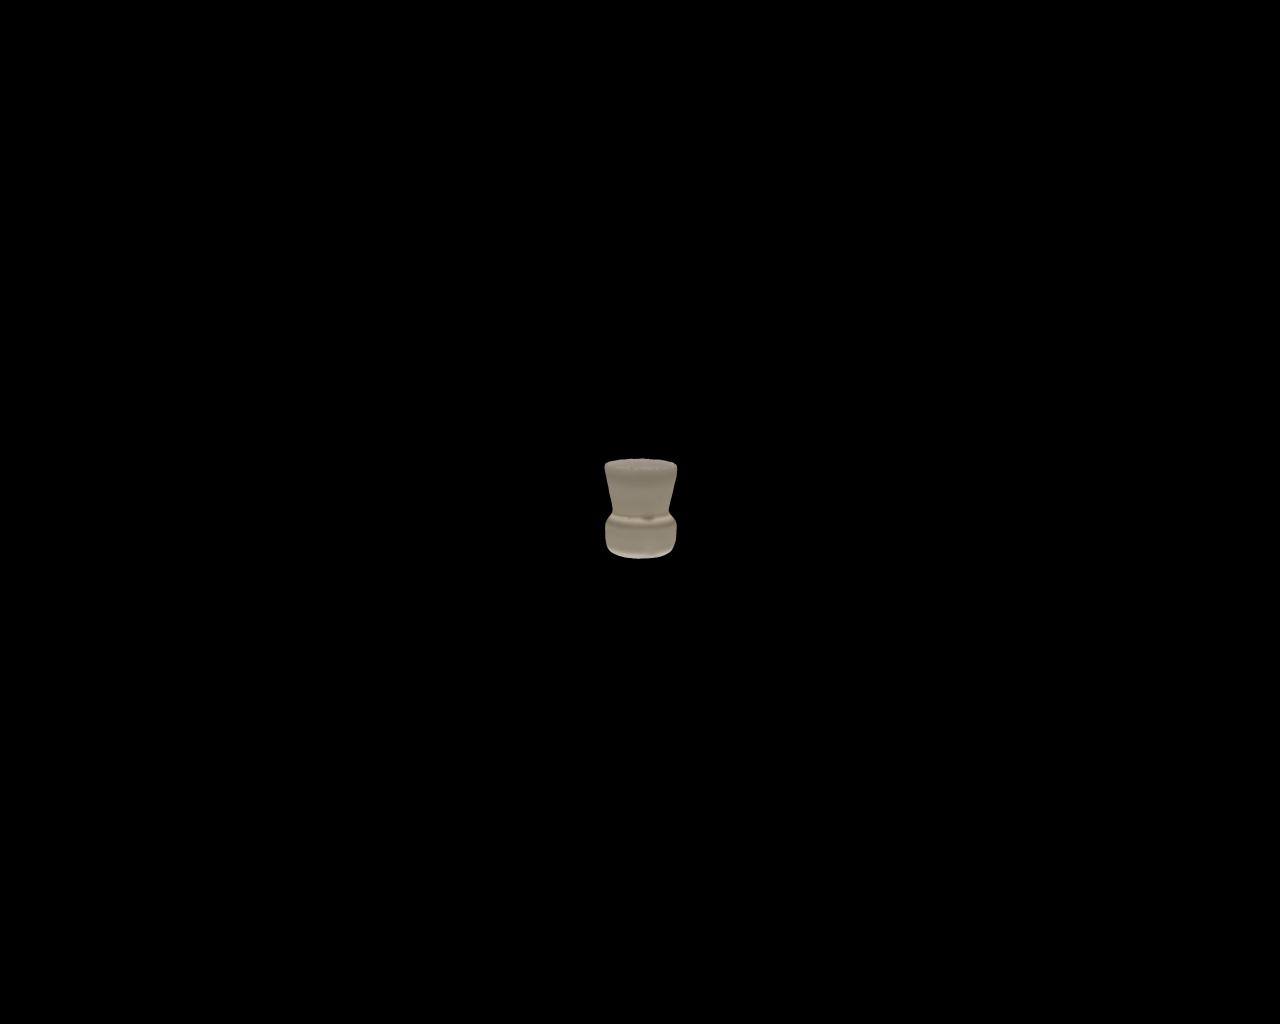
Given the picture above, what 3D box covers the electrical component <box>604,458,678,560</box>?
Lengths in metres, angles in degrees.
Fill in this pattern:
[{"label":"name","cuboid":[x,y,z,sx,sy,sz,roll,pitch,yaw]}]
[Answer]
[{"label":"electrical component","cuboid":[0.001,-0.003,0.650,0.045,0.055,0.045,0,11,0]}]
